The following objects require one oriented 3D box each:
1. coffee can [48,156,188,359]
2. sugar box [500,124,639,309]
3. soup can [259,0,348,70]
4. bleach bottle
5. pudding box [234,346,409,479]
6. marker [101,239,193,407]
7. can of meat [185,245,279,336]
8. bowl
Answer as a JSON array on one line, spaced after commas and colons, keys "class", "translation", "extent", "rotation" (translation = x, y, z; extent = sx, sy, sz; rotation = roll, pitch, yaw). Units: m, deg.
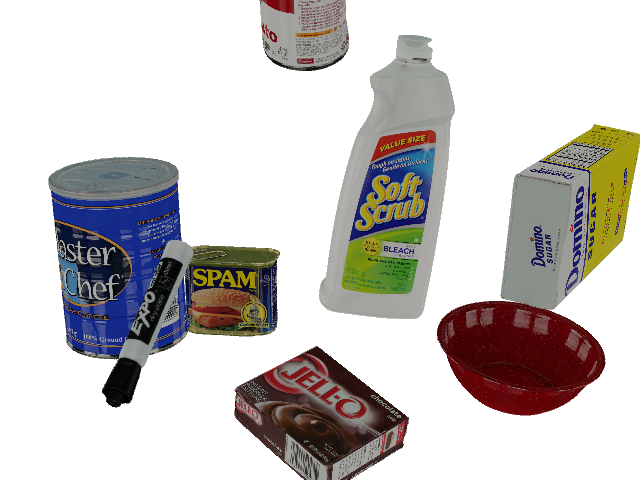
[{"class": "coffee can", "translation": [-0.163, 0.012, 0.873], "extent": [0.103, 0.140, 0.103], "rotation": [-1, 19, 0]}, {"class": "sugar box", "translation": [0.187, -0.021, 0.782], "extent": [0.048, 0.093, 0.176], "rotation": [13, 23, 25]}, {"class": "soup can", "translation": [-0.012, -0.185, 0.782], "extent": [0.068, 0.102, 0.068], "rotation": [-1, 45, 1]}, {"class": "bleach bottle", "translation": [0.061, -0.057, 0.956], "extent": [0.102, 0.251, 0.068], "rotation": [6, 20, 1]}, {"class": "pudding box", "translation": [0.000, 0.141, 0.853], "extent": [0.089, 0.039, 0.114], "rotation": [-24, 46, -36]}, {"class": "marker", "translation": [-0.109, 0.051, 0.674], "extent": [0.020, 0.121, 0.020], "rotation": [12, -36, 9]}, {"class": "can of meat", "translation": [-0.095, 0.054, 1.138], "extent": [0.102, 0.084, 0.057], "rotation": [3, 16, 9]}, {"class": "bowl", "translation": [0.190, 0.121, 1.038], "extent": [0.162, 0.055, 0.162], "rotation": [4, 27, -2]}]
